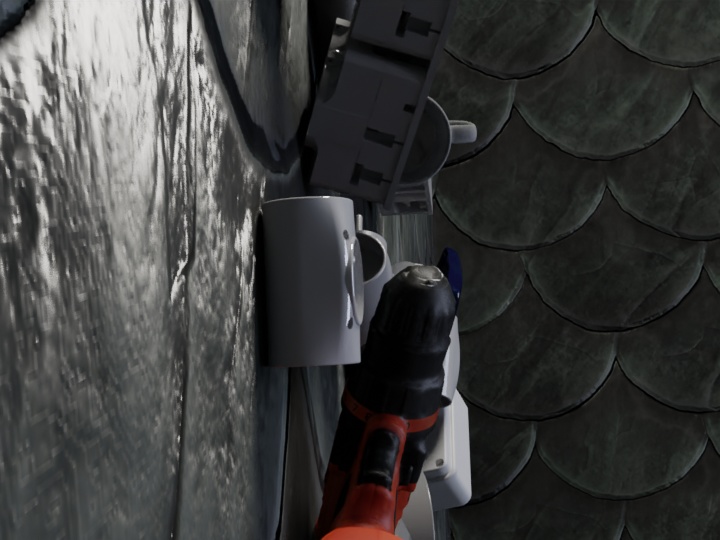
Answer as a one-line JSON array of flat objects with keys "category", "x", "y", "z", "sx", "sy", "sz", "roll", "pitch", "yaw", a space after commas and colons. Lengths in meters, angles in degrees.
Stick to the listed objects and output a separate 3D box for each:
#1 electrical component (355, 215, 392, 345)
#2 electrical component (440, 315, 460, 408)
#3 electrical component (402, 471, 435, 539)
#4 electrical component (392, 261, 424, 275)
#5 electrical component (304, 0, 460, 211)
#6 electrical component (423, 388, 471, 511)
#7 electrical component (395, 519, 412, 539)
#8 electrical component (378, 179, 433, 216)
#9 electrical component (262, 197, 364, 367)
[{"category": "electrical component", "x": 0.000, "y": 0.000, "z": 0.727, "sx": 0.077, "sy": 0.043, "sz": 0.079, "roll": 79, "pitch": 10, "yaw": -55}, {"category": "electrical component", "x": 0.043, "y": 0.077, "z": 0.926, "sx": 0.043, "sy": 0.079, "sz": 0.077, "roll": 50, "pitch": 41, "yaw": -56}, {"category": "electrical component", "x": 0.022, "y": 0.187, "z": 0.740, "sx": 0.099, "sy": 0.064, "sz": 0.099, "roll": -3, "pitch": 90, "yaw": -84}, {"category": "electrical component", "x": 0.041, "y": 0.016, "z": 0.942, "sx": 0.079, "sy": 0.077, "sz": 0.044, "roll": 69, "pitch": 19, "yaw": -70}, {"category": "electrical component", "x": 0.017, "y": -0.146, "z": 0.640, "sx": 0.105, "sy": 0.060, "sz": 0.186, "roll": -83, "pitch": -170, "yaw": -57}, {"category": "electrical component", "x": 0.052, "y": 0.151, "z": 0.949, "sx": 0.113, "sy": 0.078, "sz": 0.057, "roll": -87, "pitch": 154, "yaw": -44}, {"category": "electrical component", "x": 0.006, "y": 0.192, "z": 0.652, "sx": 0.080, "sy": 0.051, "sz": 0.080, "roll": -3, "pitch": 90, "yaw": -84}, {"category": "electrical component", "x": 0.035, "y": -0.158, "z": 1.058, "sx": 0.105, "sy": 0.060, "sz": 0.186, "roll": 70, "pitch": 18, "yaw": -70}, {"category": "electrical component", "x": -0.020, "y": 0.007, "z": 0.523, "sx": 0.079, "sy": 0.044, "sz": 0.077, "roll": 27, "pitch": 60, "yaw": -83}]
